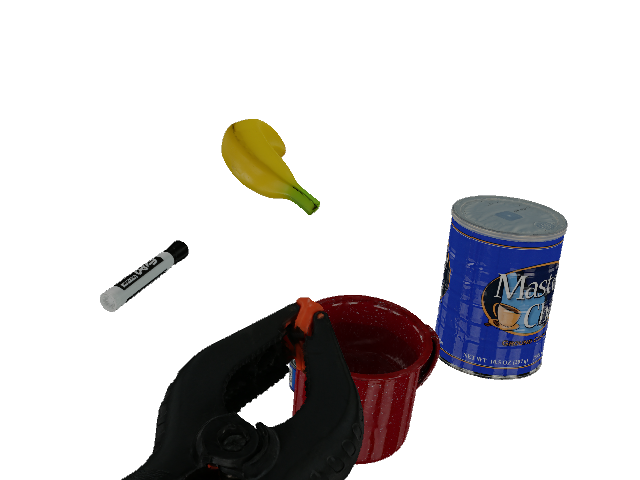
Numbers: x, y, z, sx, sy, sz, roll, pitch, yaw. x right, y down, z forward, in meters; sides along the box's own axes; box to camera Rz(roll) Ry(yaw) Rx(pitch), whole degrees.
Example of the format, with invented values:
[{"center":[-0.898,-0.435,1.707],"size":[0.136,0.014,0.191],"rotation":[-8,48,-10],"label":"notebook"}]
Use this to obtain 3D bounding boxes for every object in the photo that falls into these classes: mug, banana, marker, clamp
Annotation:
[{"center":[0.034,0.093,0.730],"size":[0.117,0.081,0.093],"rotation":[-18,39,-34],"label":"mug"},{"center":[-0.047,-0.064,0.830],"size":[0.069,0.037,0.198],"rotation":[44,8,-19],"label":"banana"},{"center":[-0.159,0.030,0.984],"size":[0.020,0.020,0.120],"rotation":[0,24,30],"label":"marker"},{"center":[-0.024,0.091,0.387],"size":[0.120,0.039,0.171],"rotation":[24,49,17],"label":"clamp"}]

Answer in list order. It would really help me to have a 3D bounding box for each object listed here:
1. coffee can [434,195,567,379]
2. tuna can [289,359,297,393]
[{"center":[0.162,0.041,0.975],"size":[0.103,0.140,0.103],"rotation":[5,21,-2],"label":"coffee can"},{"center":[0.007,0.150,1.200],"size":[0.086,0.034,0.086],"rotation":[1,14,-1],"label":"tuna can"}]
